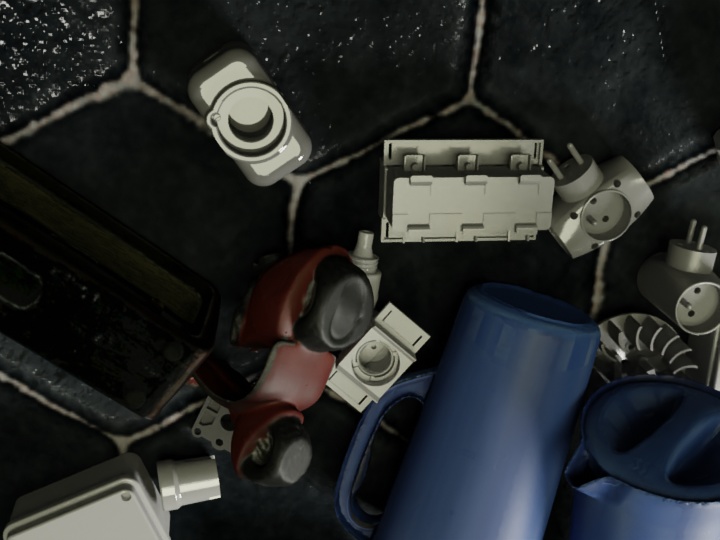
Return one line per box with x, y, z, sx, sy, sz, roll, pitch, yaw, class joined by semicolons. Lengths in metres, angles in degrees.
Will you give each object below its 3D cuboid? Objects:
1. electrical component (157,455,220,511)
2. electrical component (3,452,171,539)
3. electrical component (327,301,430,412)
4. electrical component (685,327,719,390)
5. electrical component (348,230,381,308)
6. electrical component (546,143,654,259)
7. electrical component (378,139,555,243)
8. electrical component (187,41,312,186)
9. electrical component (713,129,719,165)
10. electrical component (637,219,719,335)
-0.137;0.169;0.862;0.046;0.040;0.040;-8;110;-11;electrical component
-0.214;0.206;0.853;0.113;0.057;0.078;-22;110;0;electrical component
0.011;0.063;0.833;0.042;0.063;0.081;41;100;-11;electrical component
0.330;0.066;0.885;0.109;0.056;0.108;1;109;-9;electrical component
0.000;0.000;0.826;0.035;0.035;0.061;7;105;-11;electrical component
0.172;-0.061;0.824;0.077;0.044;0.079;-37;114;5;electrical component
0.079;-0.056;0.803;0.121;0.063;0.078;-1;109;-8;electrical component
-0.078;-0.110;0.764;0.054;0.059;0.095;-34;110;4;electrical component
0.313;-0.093;0.817;0.080;0.080;0.051;-35;104;4;electrical component
0.256;0.000;0.841;0.043;0.077;0.079;7;107;-10;electrical component
